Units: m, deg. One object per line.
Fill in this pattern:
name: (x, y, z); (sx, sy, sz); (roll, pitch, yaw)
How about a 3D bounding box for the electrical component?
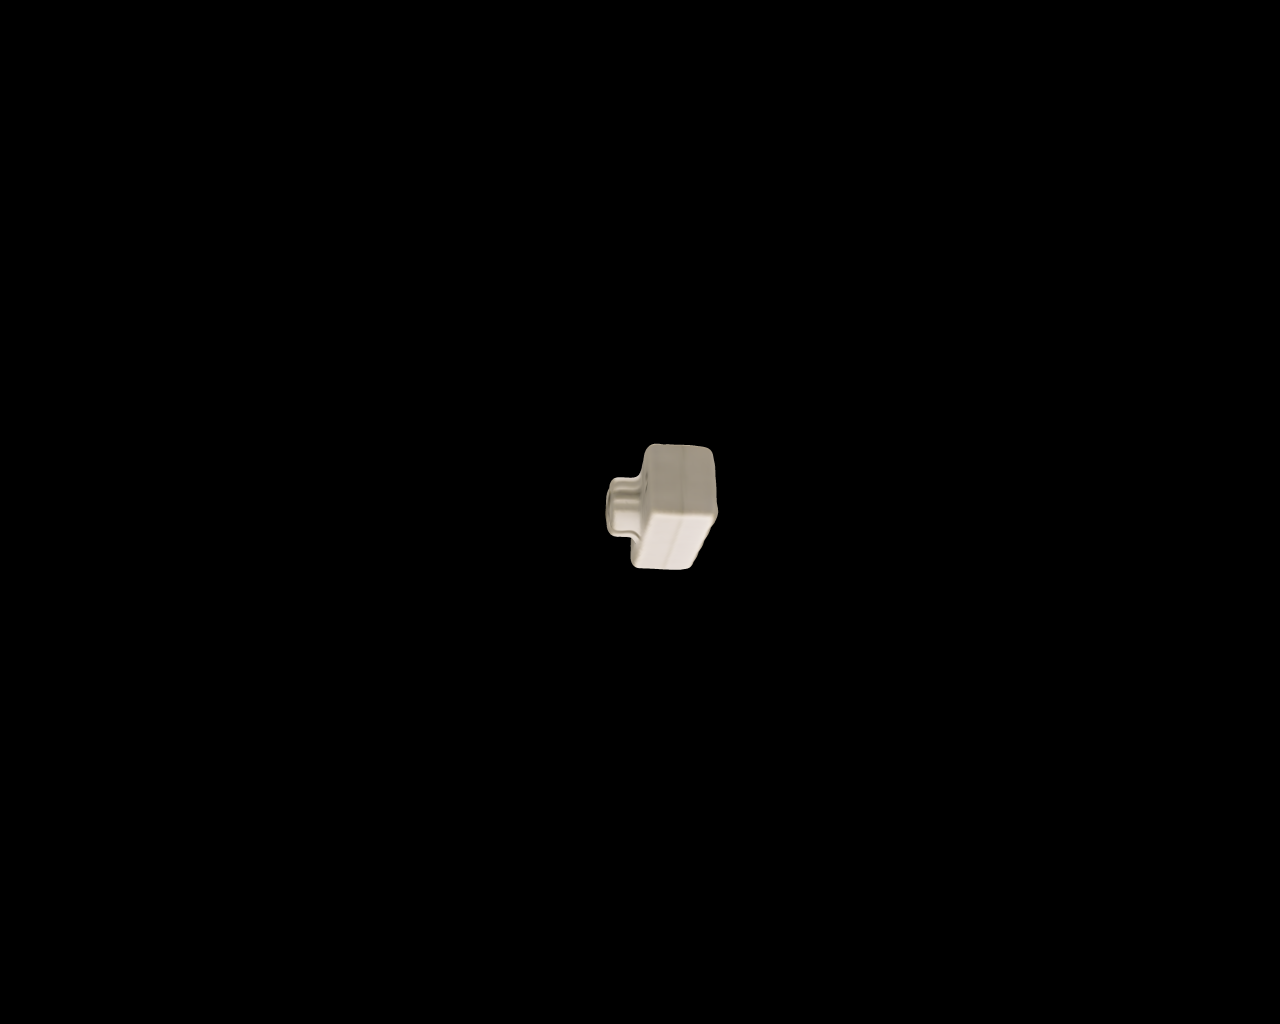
electrical component: (0.001, -0.003, 0.650); (0.076, 0.047, 0.083); (3, -26, -7)
